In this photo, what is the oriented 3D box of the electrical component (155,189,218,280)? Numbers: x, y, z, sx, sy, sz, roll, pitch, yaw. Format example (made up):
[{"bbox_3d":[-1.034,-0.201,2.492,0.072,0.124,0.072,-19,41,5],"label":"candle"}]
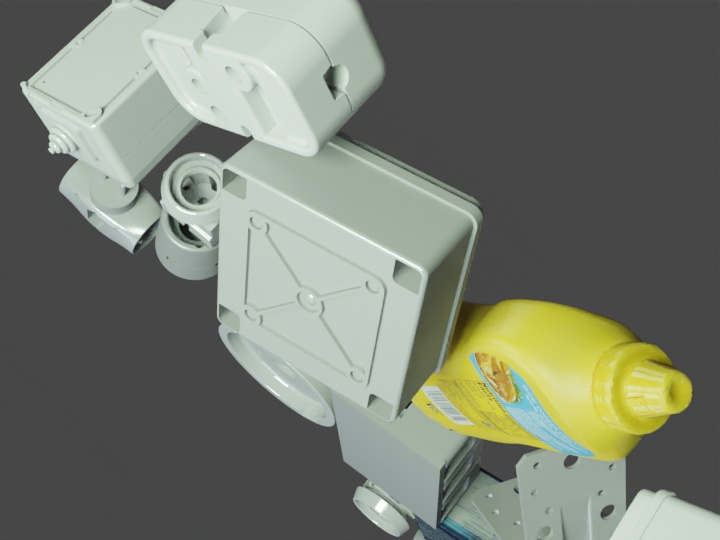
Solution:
[{"bbox_3d":[-0.114,-0.027,0.750,0.055,0.055,0.047,39,156,5],"label":"electrical component"}]

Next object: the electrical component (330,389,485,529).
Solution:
[{"bbox_3d":[0.037,0.113,0.754,0.089,0.061,0.150,34,159,18],"label":"electrical component"}]

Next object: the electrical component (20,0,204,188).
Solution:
[{"bbox_3d":[-0.129,-0.090,0.580,0.062,0.096,0.061,28,157,30],"label":"electrical component"}]

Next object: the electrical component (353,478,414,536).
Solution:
[{"bbox_3d":[0.031,0.195,0.944,0.078,0.057,0.058,41,160,1],"label":"electrical component"}]

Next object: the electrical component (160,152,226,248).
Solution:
[{"bbox_3d":[-0.103,-0.048,0.699,0.066,0.048,0.055,39,168,5],"label":"electrical component"}]

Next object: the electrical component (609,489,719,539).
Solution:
[{"bbox_3d":[0.168,0.190,0.607,0.057,0.113,0.078,17,149,43],"label":"electrical component"}]

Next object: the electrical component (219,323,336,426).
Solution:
[{"bbox_3d":[-0.042,0.055,0.778,0.108,0.060,0.108,35,159,15],"label":"electrical component"}]

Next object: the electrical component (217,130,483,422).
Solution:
[{"bbox_3d":[-0.008,-0.001,0.499,0.109,0.056,0.108,29,139,18],"label":"electrical component"}]

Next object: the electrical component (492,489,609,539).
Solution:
[{"bbox_3d":[0.133,0.179,0.724,0.080,0.051,0.080,32,165,10],"label":"electrical component"}]

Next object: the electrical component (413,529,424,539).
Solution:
[{"bbox_3d":[0.089,0.268,1.013,0.043,0.043,0.081,49,158,-21],"label":"electrical component"}]

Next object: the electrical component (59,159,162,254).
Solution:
[{"bbox_3d":[-0.191,-0.059,0.837,0.077,0.043,0.079,40,160,2],"label":"electrical component"}]

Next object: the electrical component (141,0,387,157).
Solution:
[{"bbox_3d":[-0.039,-0.095,0.462,0.095,0.059,0.053,23,153,40],"label":"electrical component"}]
